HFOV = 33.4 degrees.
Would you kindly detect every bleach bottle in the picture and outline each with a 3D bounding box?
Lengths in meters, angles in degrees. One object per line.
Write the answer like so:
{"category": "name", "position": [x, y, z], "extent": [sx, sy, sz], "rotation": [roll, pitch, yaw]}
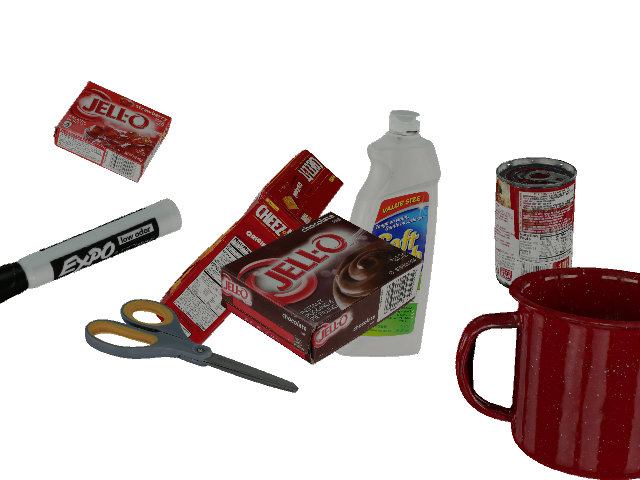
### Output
{"category": "bleach bottle", "position": [0.066, -0.007, 1.091], "extent": [0.102, 0.251, 0.068], "rotation": [1, 18, -10]}

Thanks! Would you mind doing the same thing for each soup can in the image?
{"category": "soup can", "position": [0.187, -0.013, 0.928], "extent": [0.068, 0.102, 0.068], "rotation": [-3, 24, 1]}

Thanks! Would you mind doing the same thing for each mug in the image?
{"category": "mug", "position": [0.125, 0.064, 0.524], "extent": [0.117, 0.081, 0.093], "rotation": [1, 14, 0]}

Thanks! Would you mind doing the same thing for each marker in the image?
{"category": "marker", "position": [-0.129, 0.006, 0.565], "extent": [0.120, 0.020, 0.020], "rotation": [-25, 13, -31]}

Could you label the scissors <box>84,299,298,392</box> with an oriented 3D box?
{"category": "scissors", "position": [-0.112, 0.093, 0.974], "extent": [0.202, 0.016, 0.096], "rotation": [10, 28, 4]}

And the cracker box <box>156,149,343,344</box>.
{"category": "cracker box", "position": [-0.082, 0.007, 1.231], "extent": [0.214, 0.072, 0.164], "rotation": [-46, 5, 26]}

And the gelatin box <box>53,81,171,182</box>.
{"category": "gelatin box", "position": [-0.196, -0.104, 1.010], "extent": [0.089, 0.073, 0.030], "rotation": [25, -43, -3]}

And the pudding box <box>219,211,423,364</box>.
{"category": "pudding box", "position": [0.001, 0.029, 0.734], "extent": [0.090, 0.039, 0.113], "rotation": [30, 39, 34]}
